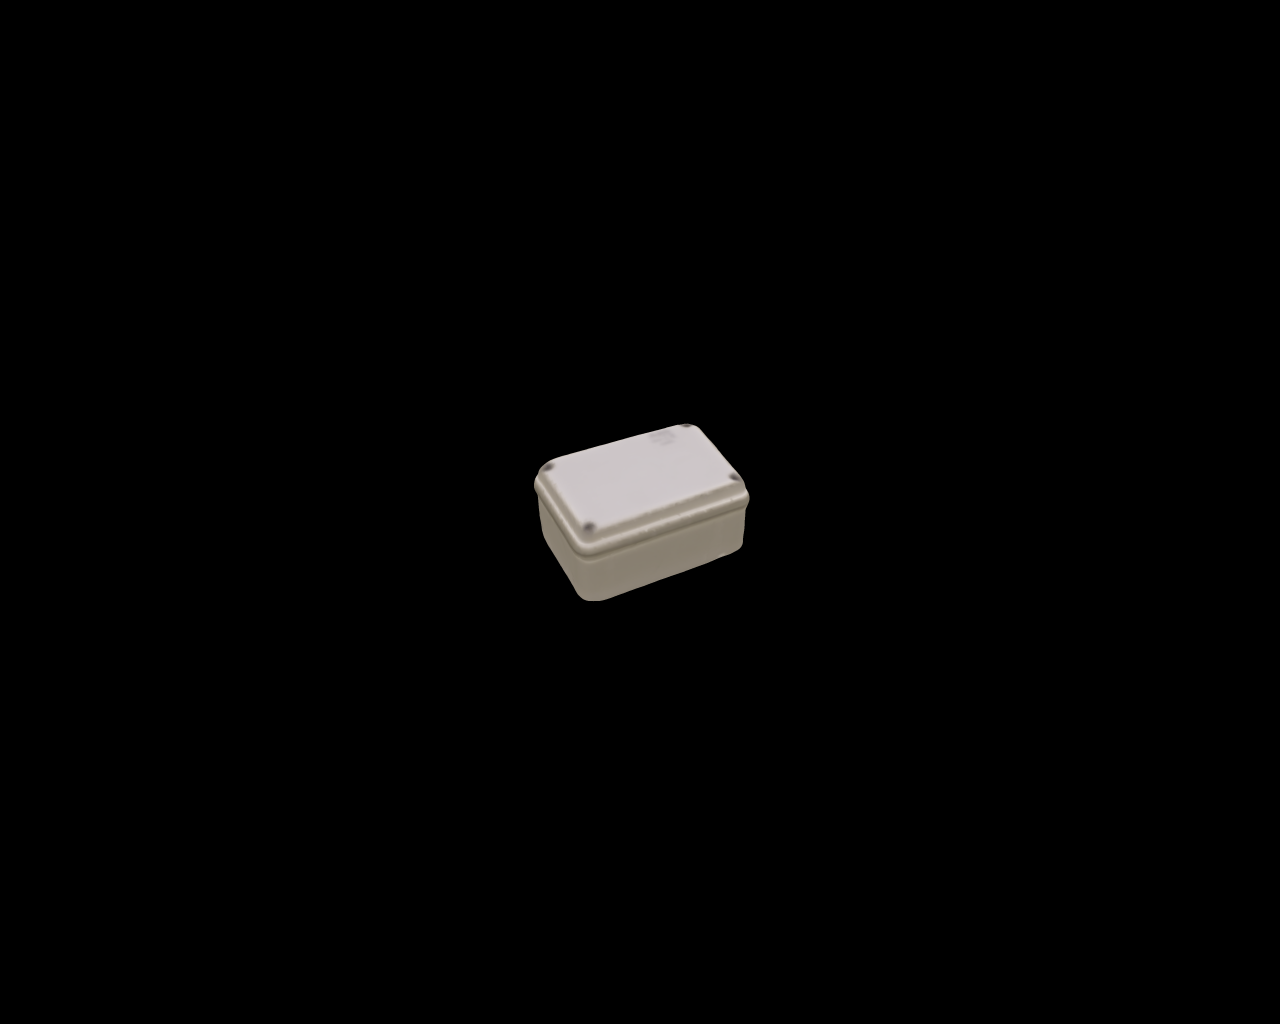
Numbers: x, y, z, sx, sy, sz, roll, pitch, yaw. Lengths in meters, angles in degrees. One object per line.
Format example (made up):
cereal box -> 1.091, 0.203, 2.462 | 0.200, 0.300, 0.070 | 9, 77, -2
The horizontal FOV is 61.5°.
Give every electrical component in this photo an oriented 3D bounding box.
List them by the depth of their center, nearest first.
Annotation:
electrical component -> 0.001, -0.003, 0.650 | 0.113, 0.057, 0.078 | -18, 44, -19
